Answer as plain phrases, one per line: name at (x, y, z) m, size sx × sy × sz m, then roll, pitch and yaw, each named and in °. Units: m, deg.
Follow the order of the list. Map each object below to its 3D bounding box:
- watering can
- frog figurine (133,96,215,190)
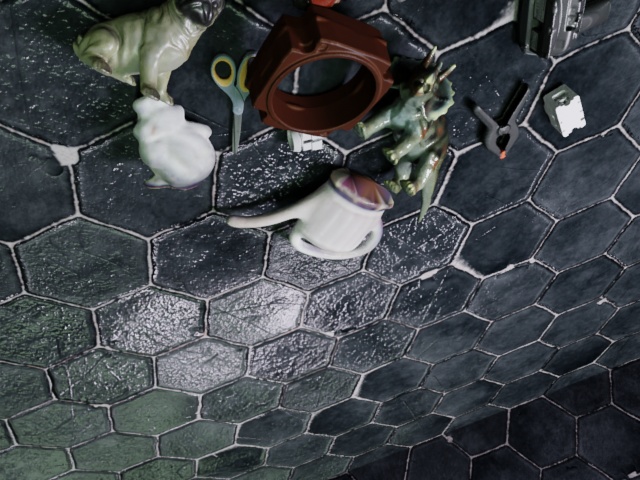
watering can at (0.003, -0.053, 1.063) m, size 0.346 × 0.106 × 0.220 m, roll 16°, pitch 126°, yaw -32°
frog figurine at (-0.242, -0.169, 0.864) m, size 0.139 × 0.124 × 0.156 m, roll -30°, pitch 137°, yaw -38°
